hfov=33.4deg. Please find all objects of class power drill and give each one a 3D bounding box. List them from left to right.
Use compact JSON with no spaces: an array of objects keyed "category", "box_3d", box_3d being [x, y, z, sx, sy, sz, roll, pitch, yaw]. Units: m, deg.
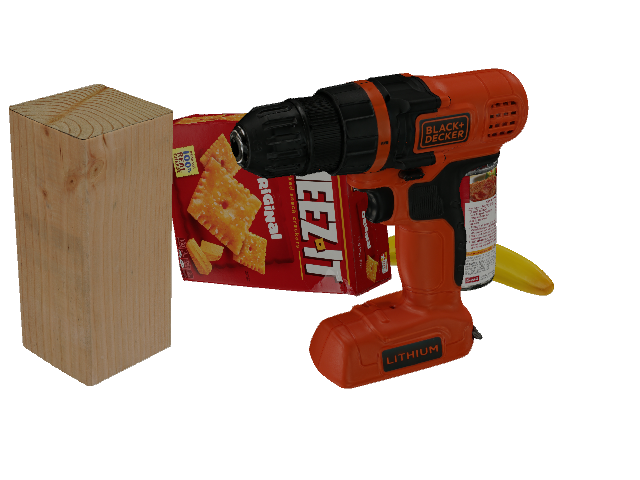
[{"category":"power drill","box_3d":[0.034,-0.006,0.635,0.184,0.188,0.057,-11,31,-23]}]

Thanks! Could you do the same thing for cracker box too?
[{"category":"cracker box","box_3d":[-0.047,-0.038,1.015,0.214,0.164,0.071,3,17,34]}]

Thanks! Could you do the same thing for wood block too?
[{"category":"wood block","box_3d":[-0.177,-0.005,0.834,0.090,0.206,0.090,23,32,34]}]

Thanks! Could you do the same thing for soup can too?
[{"category":"soup can","box_3d":[0.109,-0.018,0.870,0.068,0.102,0.068,-2,21,1]}]

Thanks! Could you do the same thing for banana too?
[{"category":"banana","box_3d":[0.138,0.022,1.087,0.198,0.037,0.069,6,43,12]}]
